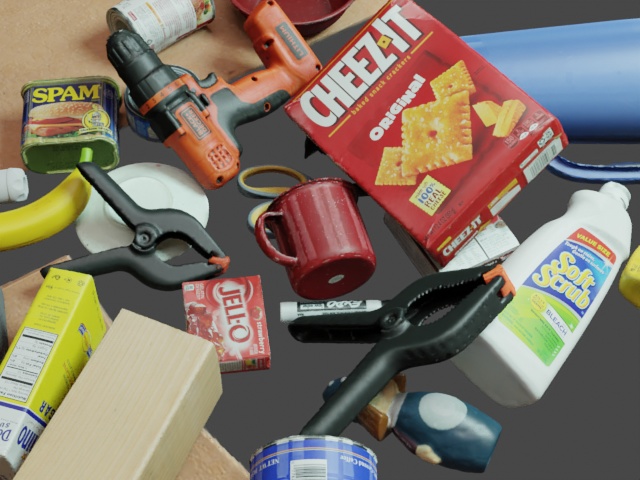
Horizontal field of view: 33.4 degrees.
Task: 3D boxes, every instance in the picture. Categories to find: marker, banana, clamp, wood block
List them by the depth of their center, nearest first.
[{"bbox_3d":[-0.166,0.171,0.858,0.091,0.090,0.206,19,56,14],"label":"wood block"},{"bbox_3d":[0.061,0.075,0.895,0.210,0.036,0.164,-32,30,6],"label":"clamp"},{"bbox_3d":[0.024,0.065,0.981,0.121,0.020,0.020,-2,54,-1],"label":"marker"},{"bbox_3d":[-0.173,0.010,0.998,0.171,0.039,0.120,24,81,2],"label":"clamp"},{"bbox_3d":[-0.301,-0.023,1.027,0.197,0.037,0.070,-22,74,-13],"label":"banana"}]

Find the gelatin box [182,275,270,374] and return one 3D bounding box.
[{"bbox_3d":[-0.085,0.077,0.964,0.073,0.030,0.089,-5,54,-5],"label":"gelatin box"}]

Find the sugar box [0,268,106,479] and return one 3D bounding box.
[{"bbox_3d":[-0.234,0.120,0.894,0.048,0.093,0.176,10,55,7],"label":"sugar box"}]

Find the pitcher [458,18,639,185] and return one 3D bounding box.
[{"bbox_3d":[0.251,-0.146,1.079,0.243,0.145,0.149,-3,34,2],"label":"pitcher"}]

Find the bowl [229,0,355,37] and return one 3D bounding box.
[{"bbox_3d":[-0.031,-0.281,1.213,0.162,0.055,0.162,0,53,0],"label":"bowl"}]

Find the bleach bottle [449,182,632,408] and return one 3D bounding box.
[{"bbox_3d":[0.211,0.030,0.967,0.102,0.068,0.250,45,59,-8],"label":"bleach bottle"}]

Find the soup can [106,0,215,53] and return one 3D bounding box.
[{"bbox_3d":[-0.176,-0.248,1.181,0.102,0.068,0.069,-36,61,-23],"label":"soup can"}]

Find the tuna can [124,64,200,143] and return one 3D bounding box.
[{"bbox_3d":[-0.163,-0.145,1.126,0.086,0.034,0.086,0,54,0],"label":"tuna can"}]

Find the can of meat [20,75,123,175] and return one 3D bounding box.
[{"bbox_3d":[-0.255,-0.116,1.092,0.102,0.057,0.084,-5,56,-3],"label":"can of meat"}]

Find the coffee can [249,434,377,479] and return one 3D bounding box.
[{"bbox_3d":[-0.004,0.233,0.805,0.103,0.103,0.140,0,54,-1],"label":"coffee can"}]

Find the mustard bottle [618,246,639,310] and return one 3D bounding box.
[{"bbox_3d":[0.360,-0.006,1.009,0.096,0.058,0.191,26,58,17],"label":"mustard bottle"}]

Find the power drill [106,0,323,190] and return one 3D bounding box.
[{"bbox_3d":[-0.103,-0.168,1.088,0.187,0.057,0.184,-40,99,-26],"label":"power drill"}]

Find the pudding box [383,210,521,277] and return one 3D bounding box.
[{"bbox_3d":[0.126,-0.006,1.022,0.090,0.039,0.113,-23,55,-14],"label":"pudding box"}]

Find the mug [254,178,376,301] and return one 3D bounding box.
[{"bbox_3d":[-0.006,0.001,0.978,0.117,0.093,0.081,6,52,-36],"label":"mug"}]

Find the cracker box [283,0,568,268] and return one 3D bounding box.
[{"bbox_3d":[0.094,-0.107,0.991,0.164,0.072,0.214,-45,63,2],"label":"cracker box"}]

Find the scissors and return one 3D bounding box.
[{"bbox_3d":[0.013,-0.034,1.056,0.202,0.016,0.096,8,56,6],"label":"scissors"}]
